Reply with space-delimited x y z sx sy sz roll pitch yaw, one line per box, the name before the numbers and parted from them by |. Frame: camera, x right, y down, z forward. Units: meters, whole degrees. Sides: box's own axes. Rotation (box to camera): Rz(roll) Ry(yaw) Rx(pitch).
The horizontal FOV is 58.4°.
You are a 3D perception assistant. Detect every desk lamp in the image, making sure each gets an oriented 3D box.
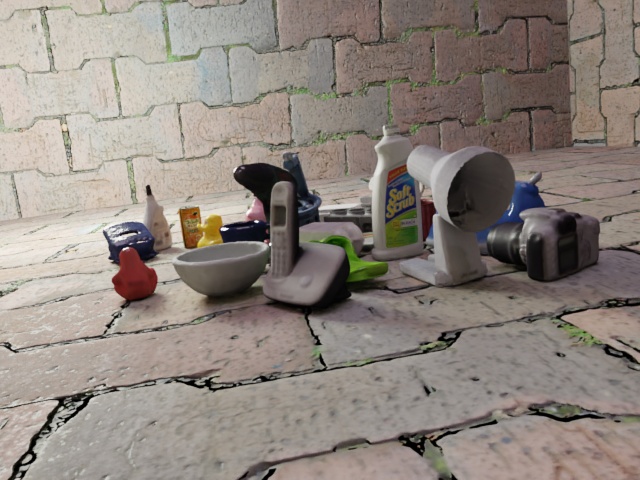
desk lamp | 0.199 -0.041 0.884 0.118 0.213 0.202 -11 11 -21

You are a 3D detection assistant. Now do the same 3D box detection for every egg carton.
egg carton | 0.011 0.004 1.157 0.149 0.069 0.107 0 13 32

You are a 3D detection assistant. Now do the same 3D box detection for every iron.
iron | 0.306 -0.053 1.078 0.257 0.141 0.119 3 14 41

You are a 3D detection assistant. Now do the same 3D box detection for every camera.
camera | 0.346 -0.005 0.907 0.143 0.101 0.136 -14 13 -33

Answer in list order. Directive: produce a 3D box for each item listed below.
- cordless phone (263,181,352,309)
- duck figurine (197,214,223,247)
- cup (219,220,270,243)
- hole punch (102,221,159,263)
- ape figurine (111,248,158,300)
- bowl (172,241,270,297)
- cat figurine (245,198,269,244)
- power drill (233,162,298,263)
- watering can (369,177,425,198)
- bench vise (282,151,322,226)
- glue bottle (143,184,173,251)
cordless phone | -0.027 0.005 0.859 0.147 0.185 0.094 4 15 45
duck figurine | -0.254 -0.021 1.413 0.104 0.086 0.077 -6 11 1
cup | -0.134 0.012 1.134 0.117 0.095 0.092 -6 11 6
hole punch | -0.461 0.003 1.397 0.109 0.091 0.100 -14 13 -35
ape figurine | -0.333 0.058 1.023 0.078 0.092 0.076 -9 11 -12
bowl | -0.164 0.055 0.981 0.167 0.075 0.167 -6 11 1
cat figurine | -0.126 -0.043 1.361 0.128 0.118 0.067 -15 14 -38
power drill | -0.105 -0.063 1.206 0.075 0.208 0.230 -3 11 19
watering can | 0.205 -0.144 1.486 0.100 0.194 0.173 0 13 32
bench vise | -0.060 -0.104 1.368 0.121 0.220 0.207 -7 11 -3
glue bottle | -0.430 -0.058 1.483 0.037 0.173 0.078 0 13 33
